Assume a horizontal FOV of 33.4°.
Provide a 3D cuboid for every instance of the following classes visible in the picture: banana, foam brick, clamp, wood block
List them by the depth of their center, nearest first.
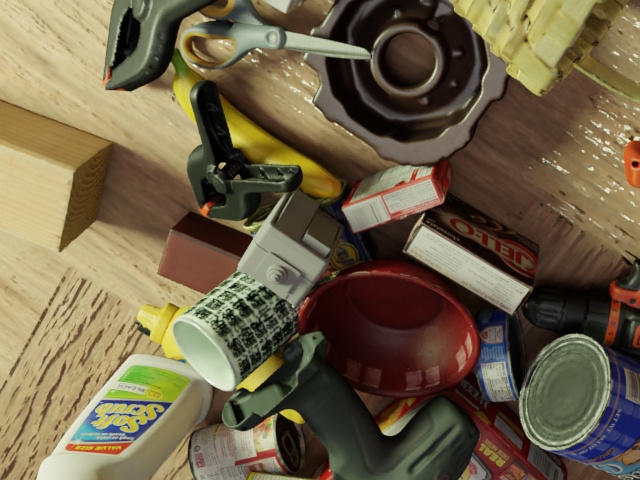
[{"bbox_3d":[-0.144,-0.215,0.922,0.210,0.036,0.164,-47,55,43],"label":"clamp"},{"bbox_3d":[-0.072,-0.057,0.938,0.120,0.039,0.172,46,157,14],"label":"clamp"},{"bbox_3d":[-0.065,-0.092,0.957,0.198,0.069,0.037,38,80,6],"label":"banana"},{"bbox_3d":[-0.316,-0.076,1.016,0.206,0.090,0.091,21,116,5],"label":"wood block"},{"bbox_3d":[-0.106,0.016,1.020,0.078,0.053,0.051,22,115,6],"label":"foam brick"}]

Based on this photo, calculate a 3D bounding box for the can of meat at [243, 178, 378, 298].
[{"bbox_3d":[-0.007,0.001,0.987,0.102,0.057,0.084,-19,108,20],"label":"can of meat"}]

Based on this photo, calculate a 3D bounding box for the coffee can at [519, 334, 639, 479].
[{"bbox_3d":[0.259,0.152,0.925,0.140,0.103,0.103,25,119,-28],"label":"coffee can"}]

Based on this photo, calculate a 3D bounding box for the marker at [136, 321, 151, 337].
[{"bbox_3d":[-0.134,0.113,1.084,0.121,0.020,0.020,33,115,0],"label":"marker"}]

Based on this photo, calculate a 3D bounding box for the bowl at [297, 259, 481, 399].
[{"bbox_3d":[0.064,0.069,0.946,0.162,0.055,0.162,8,133,8],"label":"bowl"}]

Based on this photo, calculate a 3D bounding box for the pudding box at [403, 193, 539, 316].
[{"bbox_3d":[0.135,0.008,0.935,0.113,0.090,0.039,29,116,2],"label":"pudding box"}]

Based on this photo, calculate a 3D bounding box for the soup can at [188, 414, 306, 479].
[{"bbox_3d":[-0.074,0.214,1.083,0.102,0.068,0.068,-17,106,20],"label":"soup can"}]

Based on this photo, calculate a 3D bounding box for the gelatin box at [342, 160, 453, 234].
[{"bbox_3d":[0.070,-0.043,0.941,0.089,0.073,0.030,-19,107,19],"label":"gelatin box"}]

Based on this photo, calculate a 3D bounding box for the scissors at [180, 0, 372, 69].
[{"bbox_3d":[-0.044,-0.191,0.905,0.202,0.016,0.096,-1,101,37],"label":"scissors"}]

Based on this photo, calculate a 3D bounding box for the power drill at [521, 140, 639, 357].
[{"bbox_3d":[0.279,0.012,0.920,0.184,0.057,0.188,10,116,6],"label":"power drill"}]

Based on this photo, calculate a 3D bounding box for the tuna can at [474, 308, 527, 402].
[{"bbox_3d":[0.164,0.104,0.969,0.034,0.086,0.086,-8,109,19],"label":"tuna can"}]

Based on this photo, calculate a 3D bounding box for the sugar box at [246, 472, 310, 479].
[{"bbox_3d":[0.012,0.282,1.025,0.176,0.048,0.093,4,113,16],"label":"sugar box"}]

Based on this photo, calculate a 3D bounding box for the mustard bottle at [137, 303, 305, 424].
[{"bbox_3d":[-0.088,0.111,1.031,0.191,0.096,0.058,26,86,4],"label":"mustard bottle"}]

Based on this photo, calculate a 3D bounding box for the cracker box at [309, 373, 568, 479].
[{"bbox_3d":[0.109,0.239,1.045,0.164,0.072,0.214,43,116,-3],"label":"cracker box"}]

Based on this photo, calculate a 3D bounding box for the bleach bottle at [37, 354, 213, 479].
[{"bbox_3d":[-0.187,0.196,1.003,0.102,0.250,0.068,13,114,8],"label":"bleach bottle"}]
